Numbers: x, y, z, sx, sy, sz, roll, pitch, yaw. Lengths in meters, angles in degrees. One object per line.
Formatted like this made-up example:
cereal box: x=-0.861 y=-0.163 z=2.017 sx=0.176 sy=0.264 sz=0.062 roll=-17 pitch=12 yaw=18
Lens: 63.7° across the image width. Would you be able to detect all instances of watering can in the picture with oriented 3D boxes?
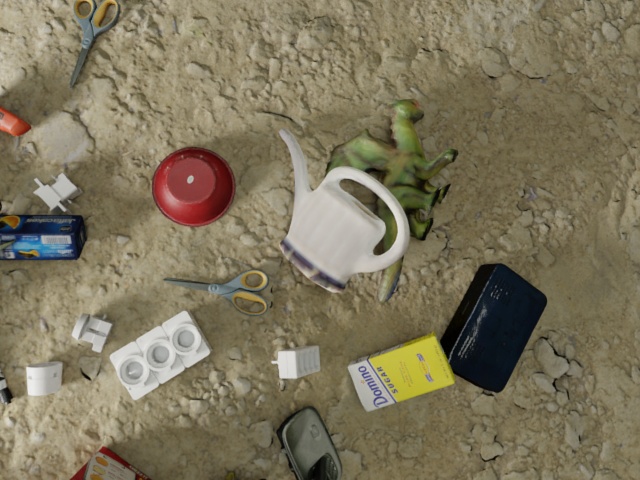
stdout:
watering can: x=0.003 y=-0.049 z=0.976 sx=0.351 sy=0.103 sz=0.223 roll=39 pitch=98 yaw=23

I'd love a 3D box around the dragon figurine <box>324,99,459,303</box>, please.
dragon figurine: x=0.123 y=-0.107 z=1.031 sx=0.244 sy=0.121 sz=0.413 roll=27 pitch=81 yaw=15
